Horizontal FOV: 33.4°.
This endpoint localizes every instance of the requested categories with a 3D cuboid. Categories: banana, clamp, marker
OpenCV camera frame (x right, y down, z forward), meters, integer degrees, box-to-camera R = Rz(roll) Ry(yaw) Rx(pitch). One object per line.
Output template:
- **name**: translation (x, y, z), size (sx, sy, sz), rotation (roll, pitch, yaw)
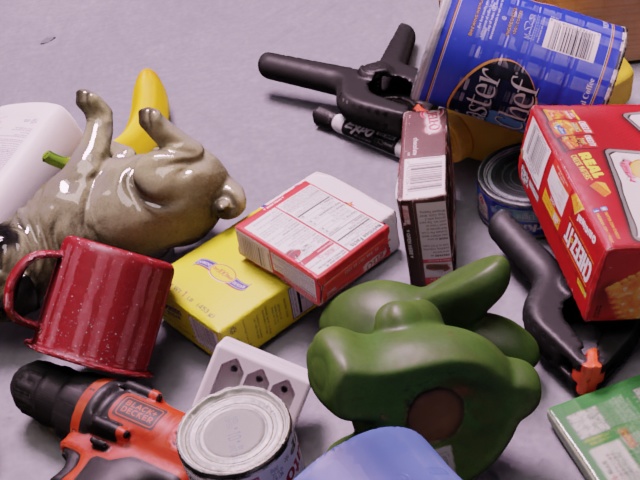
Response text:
- **banana**: translation (-0.176, -0.099, 0.978), size (0.037, 0.069, 0.197), rotation (-33, 15, 32)
- **clamp**: translation (0.190, 0.035, 0.745), size (0.120, 0.039, 0.171), rotation (-7, 43, 2)
- **marker**: translation (0.039, -0.096, 0.955), size (0.121, 0.020, 0.020), rotation (26, 52, 37)
- **clamp**: translation (0.039, -0.143, 0.980), size (0.164, 0.036, 0.210), rotation (-12, 34, -10)

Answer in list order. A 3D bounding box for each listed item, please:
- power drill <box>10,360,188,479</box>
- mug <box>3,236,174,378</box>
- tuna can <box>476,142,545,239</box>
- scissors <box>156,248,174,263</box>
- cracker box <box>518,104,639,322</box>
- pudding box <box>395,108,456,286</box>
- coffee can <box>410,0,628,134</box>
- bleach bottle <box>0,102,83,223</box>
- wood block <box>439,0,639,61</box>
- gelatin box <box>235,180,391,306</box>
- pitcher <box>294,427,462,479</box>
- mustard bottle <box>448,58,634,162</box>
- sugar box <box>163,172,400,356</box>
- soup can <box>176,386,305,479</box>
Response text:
- **power drill**: translation (-0.169, 0.160, 0.667), size (0.185, 0.057, 0.187), rotation (15, 46, 29)
- **mug**: translation (-0.161, 0.042, 0.744), size (0.117, 0.081, 0.093), rotation (17, -4, -26)
- **tuna can**: translation (0.167, -0.041, 0.844), size (0.086, 0.034, 0.086), rotation (-7, 40, 5)
- **scissors**: translation (-0.199, -0.016, 0.920), size (0.096, 0.016, 0.202), rotation (-33, 44, -24)
- **cracker box**: translation (0.263, -0.023, 0.738), size (0.213, 0.072, 0.164), rotation (-1, 40, -9)
- **pudding box**: translation (0.083, -0.033, 0.811), size (0.039, 0.090, 0.113), rotation (-3, 40, 12)
- **coffee can**: translation (0.152, -0.137, 0.829), size (0.140, 0.103, 0.102), rotation (19, 44, 4)
- **bleach bottle**: translation (-0.304, -0.017, 0.911), size (0.103, 0.068, 0.250), rotation (-1, 43, 34)
- **wood block**: translation (0.217, -0.220, 1.003), size (0.206, 0.091, 0.090), rotation (-4, 40, 8)
- **gelatin box**: translation (-0.005, 0.001, 0.771), size (0.089, 0.030, 0.073), rotation (31, 53, 34)
- **pitcher**: translation (0.087, 0.208, 0.504), size (0.149, 0.145, 0.243), rotation (-40, 49, -14)
- **mustard bottle**: translation (0.168, -0.116, 0.915), size (0.191, 0.058, 0.096), rotation (-29, 50, -19)
- **sugar box**: translation (-0.033, 0.017, 0.815), size (0.176, 0.048, 0.093), rotation (-37, 46, -26)
- **soup can**: translation (-0.041, 0.143, 0.620), size (0.068, 0.102, 0.068), rotation (-7, 39, 5)
